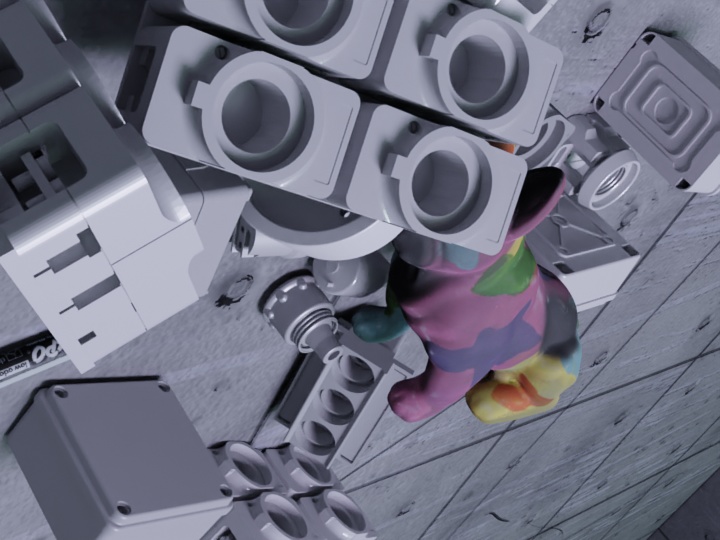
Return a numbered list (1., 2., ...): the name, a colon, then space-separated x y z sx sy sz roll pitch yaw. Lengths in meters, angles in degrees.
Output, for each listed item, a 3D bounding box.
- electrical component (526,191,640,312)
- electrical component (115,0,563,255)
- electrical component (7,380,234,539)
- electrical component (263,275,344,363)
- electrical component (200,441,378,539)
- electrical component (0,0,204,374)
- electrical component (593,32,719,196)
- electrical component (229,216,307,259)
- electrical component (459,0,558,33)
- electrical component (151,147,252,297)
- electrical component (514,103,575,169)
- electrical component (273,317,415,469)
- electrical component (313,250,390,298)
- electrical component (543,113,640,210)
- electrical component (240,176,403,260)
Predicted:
1. electrical component: 0.145 -0.019 0.852 0.109 0.108 0.056 -12 140 -42
2. electrical component: -0.004 -0.082 0.489 0.186 0.060 0.105 16 93 -30
3. electrical component: -0.155 0.130 0.701 0.056 0.108 0.109 -48 152 23
4. electrical component: -0.036 0.038 0.761 0.048 0.062 0.048 -30 152 -18
5. electrical component: -0.071 0.209 0.933 0.060 0.105 0.186 -47 153 15
6. electrical component: -0.125 -0.050 0.412 0.062 0.150 0.089 -32 152 -13
7. electrical component: 0.246 -0.119 0.820 0.057 0.113 0.078 -2 135 -47
8. electrical component: -0.055 -0.026 0.663 0.046 0.040 0.040 -6 138 -40
9. electrical component: 0.033 -0.169 0.495 0.061 0.089 0.150 -48 152 17
10. electrical component: -0.111 -0.024 0.569 0.061 0.061 0.096 -13 143 -42
11. electrical component: 0.103 -0.101 0.728 0.050 0.055 0.089 -47 153 15
12. electrical component: -0.011 0.094 0.871 0.121 0.079 0.063 -61 175 37
13. electrical component: 0.000 0.000 0.771 0.040 0.040 0.078 -49 152 19
14. electrical component: 0.184 -0.085 0.855 0.078 0.057 0.058 -12 143 -42
15. electrical component: -0.015 -0.057 0.595 0.108 0.108 0.060 -40 160 2
